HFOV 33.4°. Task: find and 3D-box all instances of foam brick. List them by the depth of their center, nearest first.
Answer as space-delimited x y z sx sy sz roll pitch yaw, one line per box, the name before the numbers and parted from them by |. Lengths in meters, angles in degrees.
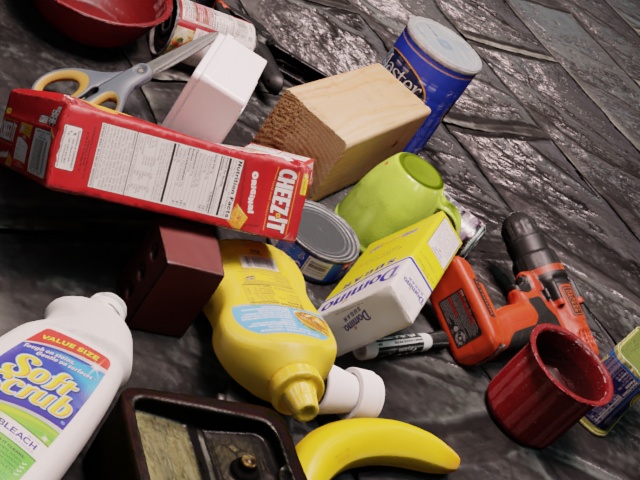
foam brick | -0.117 0.030 0.832 0.051 0.078 0.053 16 36 -31

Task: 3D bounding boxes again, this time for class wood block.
wood block | 0.025 -0.118 1.158 0.090 0.091 0.205 43 32 12

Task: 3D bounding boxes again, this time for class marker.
marker | 0.078 0.096 0.984 0.120 0.020 0.020 -1 46 -45

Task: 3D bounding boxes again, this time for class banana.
banana | 0.033 0.171 0.828 0.197 0.037 0.069 -7 68 -47

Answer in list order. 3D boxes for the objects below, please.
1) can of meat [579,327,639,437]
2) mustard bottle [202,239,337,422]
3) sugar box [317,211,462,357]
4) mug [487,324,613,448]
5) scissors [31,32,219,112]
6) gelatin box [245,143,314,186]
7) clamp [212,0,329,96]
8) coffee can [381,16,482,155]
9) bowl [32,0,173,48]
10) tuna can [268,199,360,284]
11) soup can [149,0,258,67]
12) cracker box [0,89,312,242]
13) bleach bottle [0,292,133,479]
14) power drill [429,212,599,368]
can of meat | 0.304 0.140 1.080 0.057 0.084 0.101 45 32 16
mustard bottle | -0.039 0.072 0.834 0.096 0.058 0.192 10 28 -27
sugar box | 0.062 0.037 0.973 0.048 0.093 0.176 59 29 -7
mug | 0.218 0.138 0.997 0.117 0.082 0.093 -2 50 -44
scissors | -0.190 -0.161 1.011 0.096 0.016 0.201 29 54 13
gelatin box | -0.057 -0.063 1.038 0.073 0.030 0.089 15 24 21
clamp | -0.064 -0.226 1.272 0.172 0.039 0.120 50 24 26
coffee can | 0.113 -0.180 1.279 0.102 0.140 0.103 25 32 -17
bowl | -0.238 -0.249 1.111 0.162 0.055 0.162 20 35 -15
tuna can | -0.007 0.001 1.019 0.086 0.034 0.086 25 32 -17
soup can | -0.128 -0.222 1.175 0.102 0.069 0.068 14 37 -32
cracker box | -0.138 -0.063 0.874 0.213 0.072 0.164 13 3 -31
bleach bottle | -0.191 0.100 0.682 0.102 0.068 0.250 33 29 -4
power drill | 0.193 0.053 1.089 0.187 0.057 0.184 -2 61 -42
